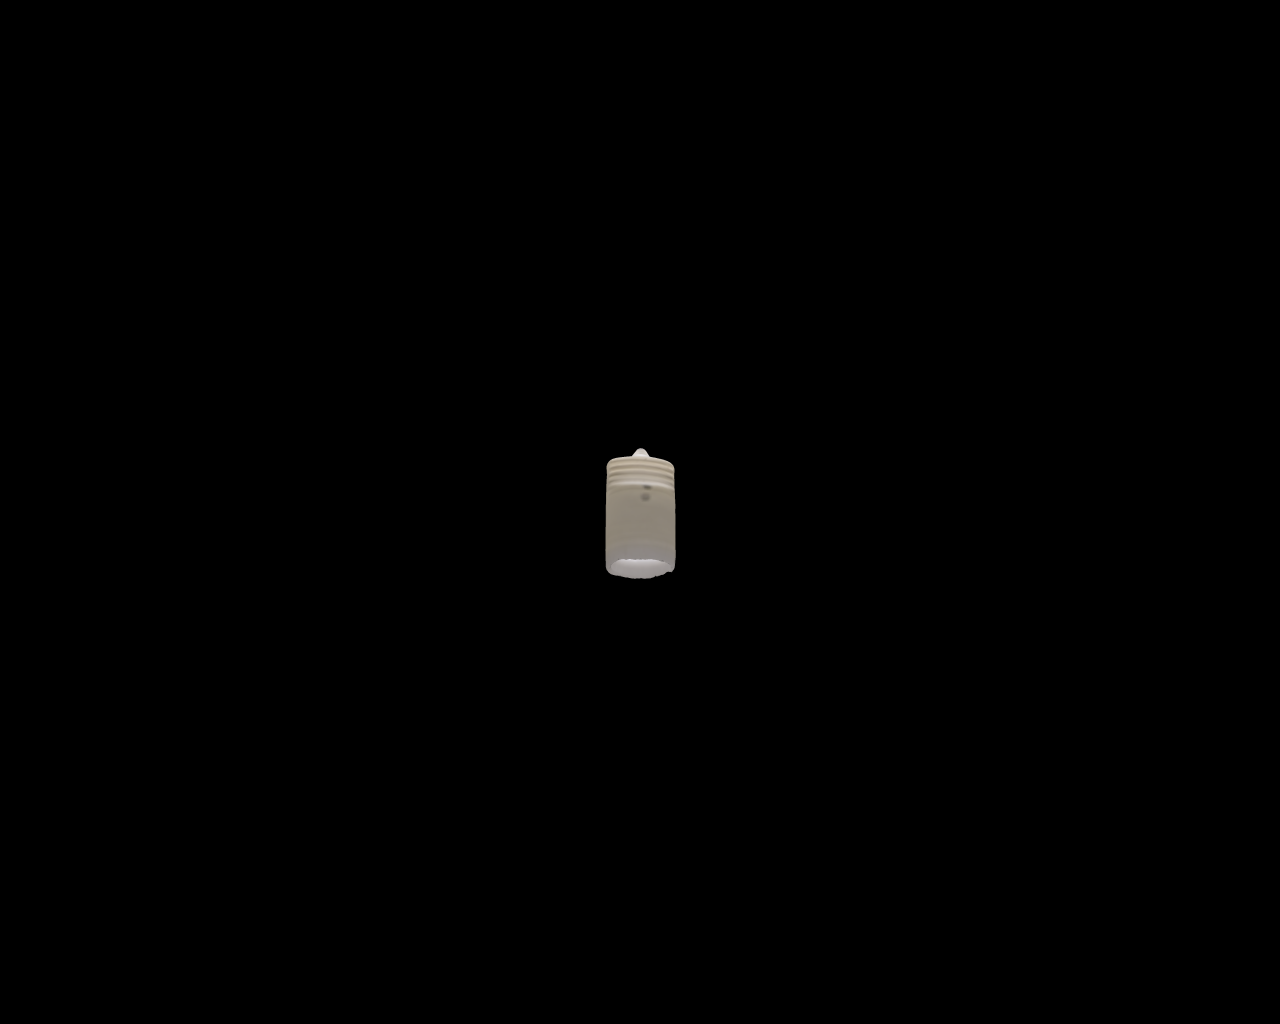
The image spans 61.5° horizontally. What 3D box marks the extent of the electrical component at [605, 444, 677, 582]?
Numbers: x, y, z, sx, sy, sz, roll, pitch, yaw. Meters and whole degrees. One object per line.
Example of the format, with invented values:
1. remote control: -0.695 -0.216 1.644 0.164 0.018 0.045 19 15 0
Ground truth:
1. electrical component: 0.001 -0.003 0.650 0.043 0.081 0.043 0 -20 0
